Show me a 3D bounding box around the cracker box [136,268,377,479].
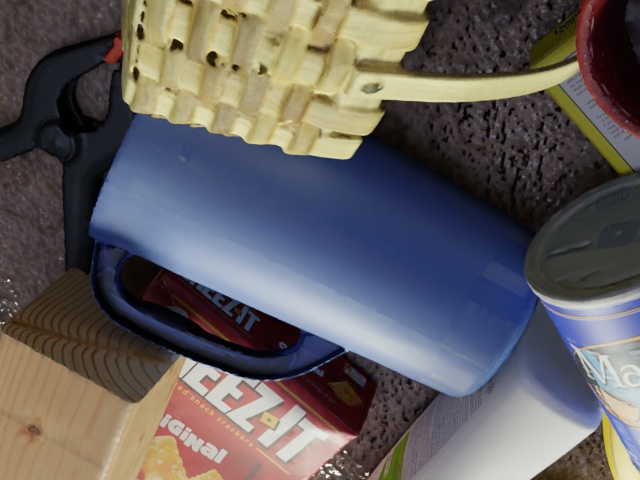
[{"bbox_3d":[-0.093,0.126,0.732,0.164,0.072,0.214,40,119,-7],"label":"cracker box"}]

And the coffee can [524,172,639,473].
[{"bbox_3d":[0.183,0.048,0.561,0.103,0.102,0.140,-22,116,23],"label":"coffee can"}]

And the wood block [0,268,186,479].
[{"bbox_3d":[-0.164,0.136,0.664,0.091,0.090,0.206,28,118,5],"label":"wood block"}]

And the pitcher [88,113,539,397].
[{"bbox_3d":[-0.004,0.001,0.612,0.243,0.145,0.149,28,140,-4],"label":"pitcher"}]

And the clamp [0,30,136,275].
[{"bbox_3d":[-0.169,-0.067,0.671,0.120,0.039,0.172,27,114,-7],"label":"clamp"}]

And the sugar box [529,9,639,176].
[{"bbox_3d":[0.204,-0.062,0.575,0.093,0.048,0.176,-37,107,27],"label":"sugar box"}]

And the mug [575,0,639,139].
[{"bbox_3d":[0.169,-0.108,0.472,0.093,0.081,0.117,-11,108,44],"label":"mug"}]

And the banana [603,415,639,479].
[{"bbox_3d":[0.210,0.114,0.671,0.069,0.037,0.198,-23,115,-8],"label":"banana"}]

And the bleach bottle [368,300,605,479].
[{"bbox_3d":[0.081,0.145,0.694,0.068,0.102,0.251,34,127,-6],"label":"bleach bottle"}]
